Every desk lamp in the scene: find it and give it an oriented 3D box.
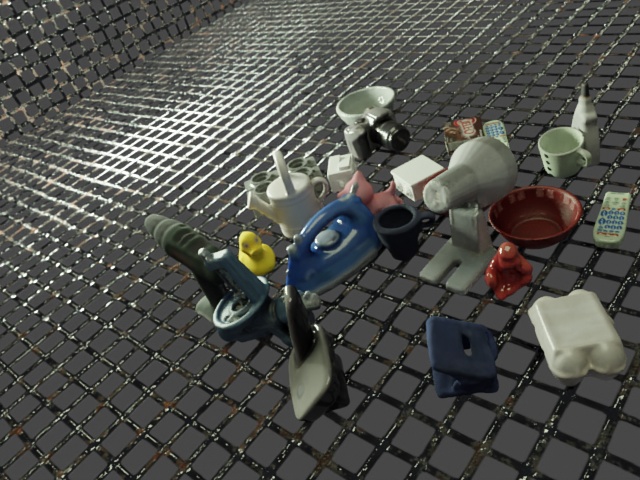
[{"bbox_3d":[0.256,-0.050,1.007,0.117,0.214,0.203,18,51,41],"label":"desk lamp"}]

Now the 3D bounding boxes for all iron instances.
[{"bbox_3d":[0.010,0.004,1.117,0.259,0.142,0.118,-39,40,-24],"label":"iron"}]

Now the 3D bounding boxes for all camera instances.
[{"bbox_3d":[0.151,-0.272,1.444,0.143,0.101,0.136,-31,37,-15],"label":"camera"}]

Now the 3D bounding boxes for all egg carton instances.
[{"bbox_3d":[0.371,0.139,0.830,0.107,0.069,0.150,-13,36,9],"label":"egg carton"}]

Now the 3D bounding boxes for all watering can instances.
[{"bbox_3d":[-0.071,-0.101,1.248,0.173,0.194,0.100,-33,38,-17],"label":"watering can"}]

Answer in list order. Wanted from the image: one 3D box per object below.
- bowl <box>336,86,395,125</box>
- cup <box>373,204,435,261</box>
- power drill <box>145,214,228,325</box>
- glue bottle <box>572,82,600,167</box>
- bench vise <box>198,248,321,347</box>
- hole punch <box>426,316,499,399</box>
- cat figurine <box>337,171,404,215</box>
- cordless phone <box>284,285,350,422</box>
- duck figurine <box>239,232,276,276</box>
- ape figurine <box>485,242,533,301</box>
[{"bbox_3d":[0.133,-0.355,1.584,0.167,0.075,0.167,-13,36,10],"label":"bowl"},{"bbox_3d":[0.168,-0.011,1.101,0.117,0.095,0.091,-10,37,14],"label":"cup"},{"bbox_3d":[-0.235,0.059,1.105,0.228,0.209,0.076,20,52,42],"label":"power drill"},{"bbox_3d":[0.535,-0.237,1.153,0.037,0.173,0.078,-16,36,6],"label":"glue bottle"},{"bbox_3d":[-0.109,0.087,0.998,0.207,0.220,0.121,-16,36,5],"label":"bench vise"},{"bbox_3d":[0.211,0.167,0.852,0.101,0.091,0.108,-11,37,13],"label":"hole punch"},{"bbox_3d":[0.106,-0.094,1.219,0.127,0.118,0.067,-8,37,16],"label":"cat figurine"},{"bbox_3d":[-0.025,0.172,0.878,0.094,0.185,0.147,-20,36,0],"label":"cordless phone"},{"bbox_3d":[-0.145,0.018,1.220,0.077,0.086,0.104,-32,37,-15],"label":"duck figurine"},{"bbox_3d":[0.315,0.044,0.962,0.077,0.092,0.076,-2,40,23],"label":"ape figurine"}]
